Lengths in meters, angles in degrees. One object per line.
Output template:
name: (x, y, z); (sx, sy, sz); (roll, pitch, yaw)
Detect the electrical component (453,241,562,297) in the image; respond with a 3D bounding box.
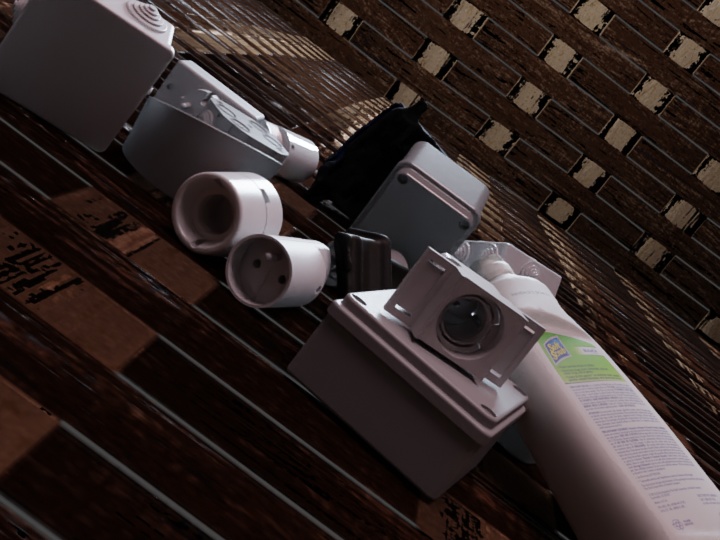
electrical component: (0.137, 0.009, 1.058); (0.100, 0.048, 0.100); (29, -13, -33)

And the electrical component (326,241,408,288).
electrical component: (0.000, 0.000, 0.804); (0.065, 0.044, 0.044); (16, 24, -49)

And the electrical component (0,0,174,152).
electrical component: (-0.176, -0.138, 0.684); (0.100, 0.099, 0.048); (32, 26, -23)

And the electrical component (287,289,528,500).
electrical component: (0.030, 0.065, 0.604); (0.109, 0.056, 0.109); (40, 12, 14)

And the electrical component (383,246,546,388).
electrical component: (0.056, 0.022, 0.593); (0.081, 0.042, 0.063); (35, 11, -14)

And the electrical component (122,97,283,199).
electrical component: (-0.108, -0.078, 0.729); (0.099, 0.064, 0.099); (35, 12, -9)

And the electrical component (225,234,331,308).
electrical component: (-0.045, 0.001, 0.661); (0.043, 0.043, 0.081); (41, 13, 17)

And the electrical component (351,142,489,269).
electrical component: (0.041, -0.035, 0.866); (0.078, 0.113, 0.057); (36, 36, -2)

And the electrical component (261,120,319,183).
electrical component: (-0.077, -0.109, 0.987); (0.043, 0.043, 0.081); (44, 14, 27)

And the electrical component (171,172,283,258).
electrical component: (-0.083, -0.034, 0.662); (0.055, 0.055, 0.047); (41, 16, 17)

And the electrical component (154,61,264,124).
electrical component: (-0.133, -0.134, 0.909); (0.083, 0.047, 0.075); (37, 12, -2)

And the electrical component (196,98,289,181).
electrical component: (-0.100, -0.092, 0.835); (0.080, 0.051, 0.080); (35, 12, -9)

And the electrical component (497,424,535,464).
electrical component: (0.130, 0.097, 0.762); (0.054, 0.059, 0.095); (43, 13, 27)
